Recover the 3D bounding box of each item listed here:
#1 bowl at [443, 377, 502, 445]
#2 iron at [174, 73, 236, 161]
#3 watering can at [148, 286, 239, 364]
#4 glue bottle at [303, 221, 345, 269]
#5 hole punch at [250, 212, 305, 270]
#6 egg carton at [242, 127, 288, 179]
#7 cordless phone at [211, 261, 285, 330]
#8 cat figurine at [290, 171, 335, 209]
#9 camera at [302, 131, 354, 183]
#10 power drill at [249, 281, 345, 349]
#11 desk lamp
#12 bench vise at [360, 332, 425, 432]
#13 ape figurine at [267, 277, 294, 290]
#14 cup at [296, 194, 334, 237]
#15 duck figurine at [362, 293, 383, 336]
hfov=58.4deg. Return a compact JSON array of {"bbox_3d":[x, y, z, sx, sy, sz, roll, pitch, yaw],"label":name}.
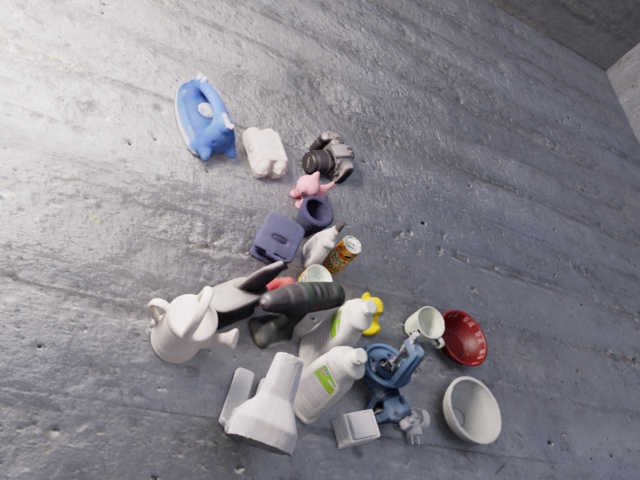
[{"bbox_3d":[0.361,0.428,1.408,0.168,0.074,0.167,19,51,-24],"label":"bowl"},{"bbox_3d":[-0.288,-0.330,1.442,0.119,0.141,0.258,-13,68,-40],"label":"iron"},{"bbox_3d":[-0.239,0.157,1.093,0.173,0.193,0.101,13,53,-28],"label":"watering can"},{"bbox_3d":[0.013,0.005,1.394,0.037,0.172,0.078,19,50,-23],"label":"glue bottle"},{"bbox_3d":[-0.100,0.003,1.373,0.109,0.091,0.101,28,47,-16],"label":"hole punch"},{"bbox_3d":[-0.148,-0.232,1.522,0.107,0.069,0.150,-3,62,-36],"label":"egg carton"},{"bbox_3d":[-0.162,0.099,1.195,0.148,0.184,0.094,-26,76,-43],"label":"cordless phone"},{"bbox_3d":[-0.018,-0.135,1.510,0.128,0.117,0.067,-6,63,-38],"label":"cat figurine"},{"bbox_3d":[0.017,-0.241,1.623,0.137,0.100,0.143,-9,65,-39],"label":"camera"},{"bbox_3d":[-0.065,0.152,1.209,0.230,0.208,0.075,-10,66,-39],"label":"power drill"},{"bbox_3d":[-0.107,0.309,1.064,0.118,0.213,0.203,28,47,-16],"label":"desk lamp"},{"bbox_3d":[0.179,0.303,1.266,0.122,0.219,0.207,-23,74,-43],"label":"bench vise"},{"bbox_3d":[-0.089,0.115,1.301,0.078,0.092,0.076,23,49,-20],"label":"ape figurine"},{"bbox_3d":[-0.021,-0.061,1.472,0.092,0.094,0.118,34,46,-10],"label":"cup"},{"bbox_3d":[0.124,0.179,1.410,0.078,0.086,0.104,-14,68,-40],"label":"duck figurine"}]
